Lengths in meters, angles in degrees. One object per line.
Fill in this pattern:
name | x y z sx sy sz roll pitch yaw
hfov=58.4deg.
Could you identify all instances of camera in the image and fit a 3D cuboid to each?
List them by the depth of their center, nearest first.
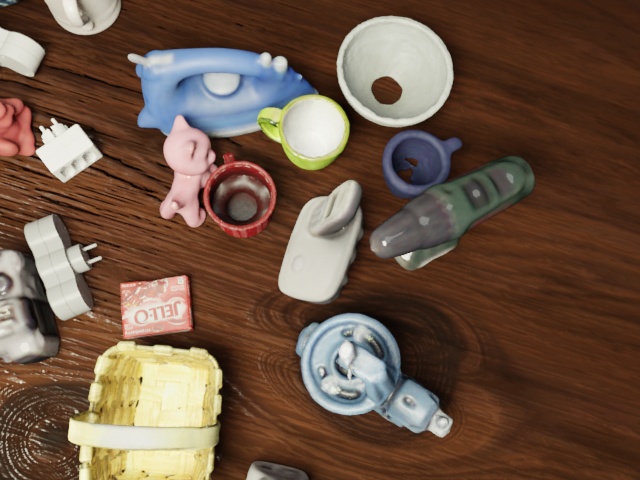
camera | -0.417 0.097 0.708 0.137 0.101 0.143 -20 81 -8

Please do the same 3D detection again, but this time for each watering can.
watering can | -0.345 -0.377 0.763 0.101 0.194 0.173 -35 83 -10

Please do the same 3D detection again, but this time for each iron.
iron | -0.126 -0.220 0.776 0.258 0.141 0.118 -5 79 -6

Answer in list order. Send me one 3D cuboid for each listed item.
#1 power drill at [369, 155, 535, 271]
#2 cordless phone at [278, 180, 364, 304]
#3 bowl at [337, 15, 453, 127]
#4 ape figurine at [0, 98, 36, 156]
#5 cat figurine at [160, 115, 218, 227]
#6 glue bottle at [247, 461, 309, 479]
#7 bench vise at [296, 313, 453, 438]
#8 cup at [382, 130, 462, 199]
power drill | 0.150 -0.023 0.724 0.230 0.208 0.075 -29 82 -10
cordless phone | 0.007 0.003 0.719 0.094 0.185 0.148 16 78 -1
bowl | 0.104 -0.232 0.832 0.167 0.074 0.167 1 78 -4
ape figurine | -0.424 -0.159 0.764 0.076 0.092 0.078 28 78 2
cat figurine | -0.177 -0.092 0.758 0.067 0.117 0.128 12 78 -2
glue bottle | -0.049 0.293 0.661 0.078 0.173 0.037 15 78 -1
bench vise | 0.073 0.155 0.676 0.207 0.219 0.121 16 78 -1
cup | 0.136 -0.101 0.797 0.118 0.095 0.091 -28 82 -10
